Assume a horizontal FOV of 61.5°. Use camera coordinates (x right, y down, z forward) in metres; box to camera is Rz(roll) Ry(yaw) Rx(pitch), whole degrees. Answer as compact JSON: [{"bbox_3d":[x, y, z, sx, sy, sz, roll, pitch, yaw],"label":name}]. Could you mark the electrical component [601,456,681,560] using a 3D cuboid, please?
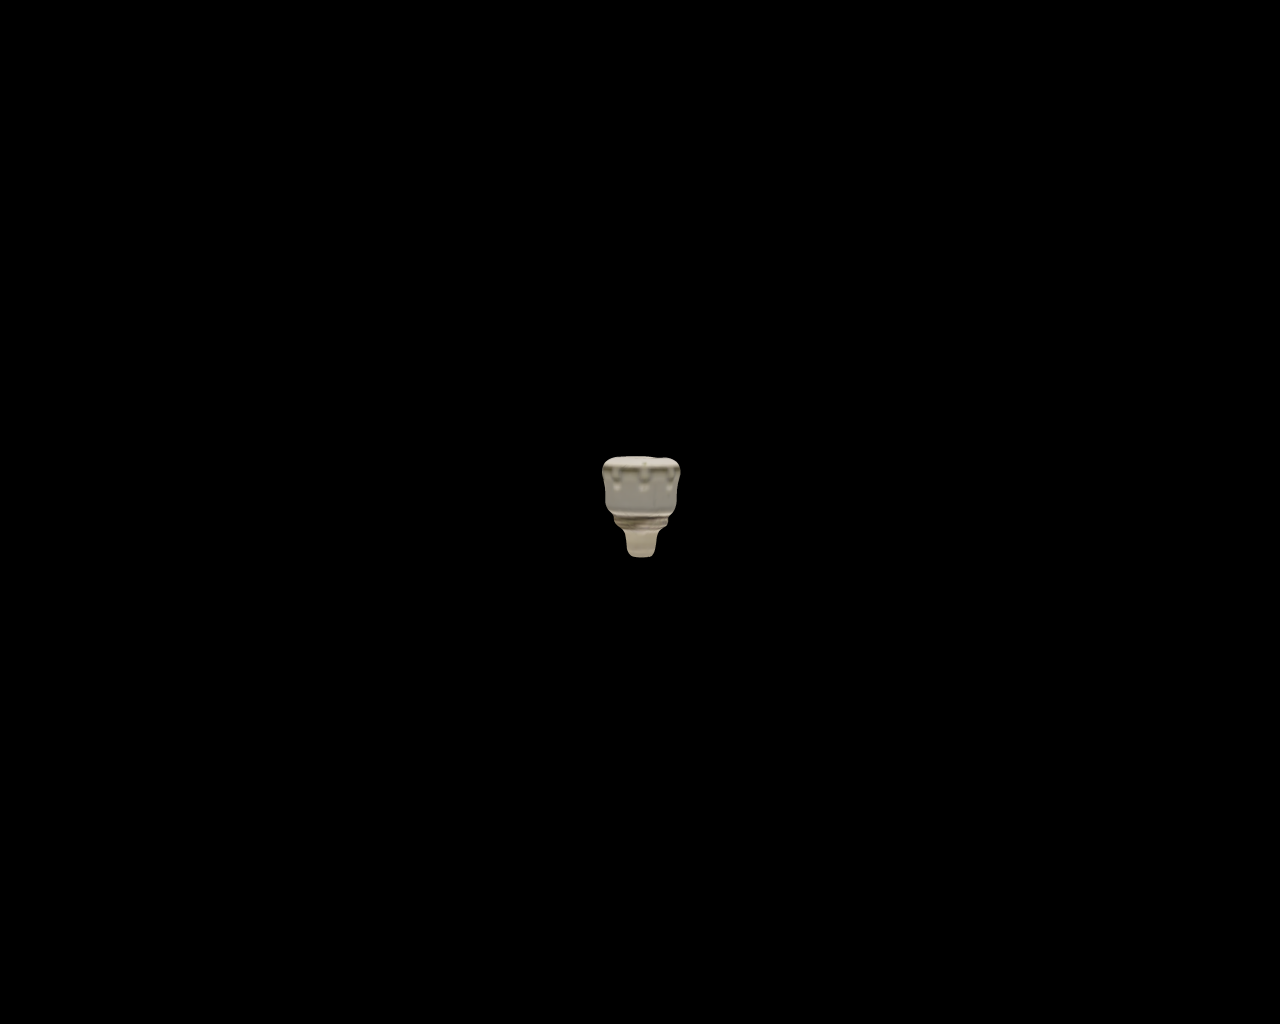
[{"bbox_3d":[0.001,-0.003,0.650,0.048,0.062,0.048,0,5,0],"label":"electrical component"}]
